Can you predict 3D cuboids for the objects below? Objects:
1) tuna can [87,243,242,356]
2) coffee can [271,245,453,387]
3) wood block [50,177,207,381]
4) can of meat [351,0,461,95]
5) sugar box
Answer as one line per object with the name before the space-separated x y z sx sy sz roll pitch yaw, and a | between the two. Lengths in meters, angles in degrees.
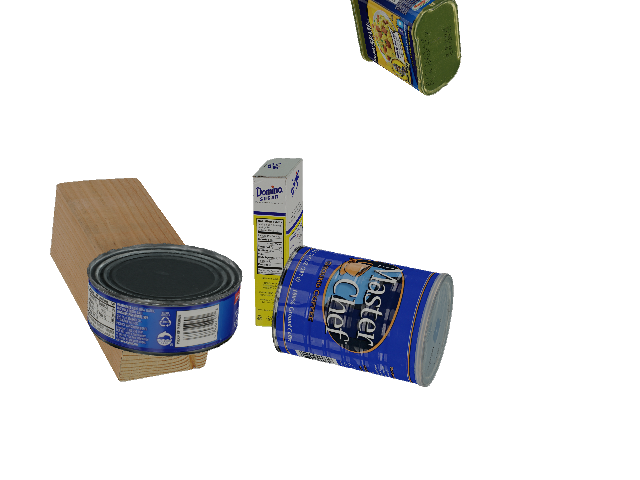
tuna can | -0.087 0.032 0.598 0.086 0.034 0.086 5 20 -2
coffee can | 0.040 0.067 0.966 0.140 0.103 0.102 11 3 18
wood block | -0.185 0.031 1.035 0.090 0.091 0.206 -6 36 -31
can of meat | 0.080 -0.192 0.970 0.057 0.102 0.084 -37 53 -17
sugar box | -0.047 0.001 1.211 0.048 0.176 0.093 1 17 10
